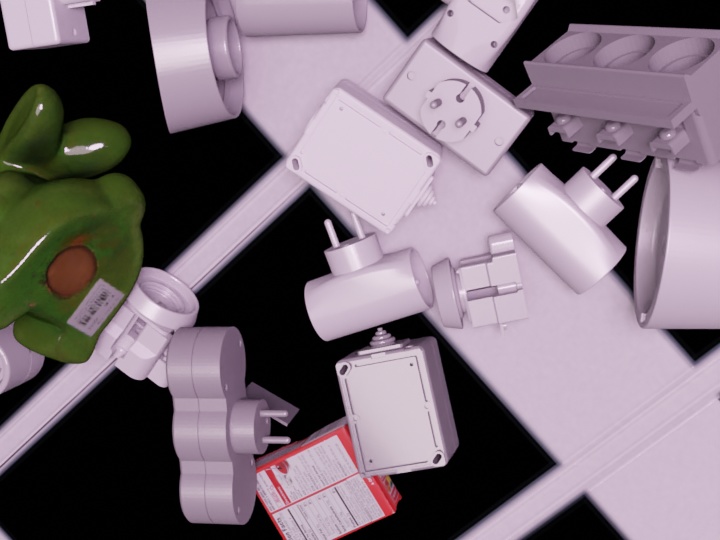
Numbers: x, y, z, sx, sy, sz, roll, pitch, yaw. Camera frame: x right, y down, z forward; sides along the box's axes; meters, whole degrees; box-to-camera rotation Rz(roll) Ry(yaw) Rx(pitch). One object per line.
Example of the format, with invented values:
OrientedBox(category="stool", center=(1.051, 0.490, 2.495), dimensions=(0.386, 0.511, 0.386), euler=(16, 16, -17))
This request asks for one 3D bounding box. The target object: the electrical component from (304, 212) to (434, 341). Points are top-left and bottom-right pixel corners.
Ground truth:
OrientedBox(category="electrical component", center=(0.000, 0.000, 0.722), dimensions=(0.077, 0.043, 0.079), euler=(-18, 98, 16))

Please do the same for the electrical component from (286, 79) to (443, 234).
OrientedBox(category="electrical component", center=(0.010, -0.072, 0.698), dimensions=(0.096, 0.061, 0.061), euler=(33, 108, -5))

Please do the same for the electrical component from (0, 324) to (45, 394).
OrientedBox(category="electrical component", center=(-0.270, 0.065, 0.797), dimensions=(0.055, 0.047, 0.055), euler=(3, 103, 12))

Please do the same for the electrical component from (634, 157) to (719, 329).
OrientedBox(category="electrical component", center=(0.204, -0.016, 0.642), dimensions=(0.060, 0.108, 0.108), euler=(6, 104, 5))

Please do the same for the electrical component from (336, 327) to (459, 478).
OrientedBox(category="electrical component", center=(0.026, 0.085, 0.731), dimensions=(0.062, 0.061, 0.096), euler=(-12, 92, 15))

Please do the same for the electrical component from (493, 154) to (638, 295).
OrientedBox(category="electrical component", center=(0.139, -0.038, 0.681), dimensions=(0.077, 0.044, 0.079), euler=(45, 108, 0))

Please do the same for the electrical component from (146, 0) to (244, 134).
OrientedBox(category="electrical component", center=(-0.111, -0.139, 0.689), dimensions=(0.064, 0.099, 0.099), euler=(-6, 102, 8))

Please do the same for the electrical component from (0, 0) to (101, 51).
OrientedBox(category="electrical component", center=(-0.198, -0.194, 0.720), dimensions=(0.076, 0.047, 0.083), euler=(-5, 102, 14))

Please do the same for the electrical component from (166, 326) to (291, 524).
OrientedBox(category="electrical component", center=(-0.083, 0.106, 0.727), dimensions=(0.074, 0.052, 0.138), euler=(-1, 102, 13))

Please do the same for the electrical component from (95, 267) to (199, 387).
OrientedBox(category="electrical component", center=(-0.150, 0.036, 0.758), dimensions=(0.078, 0.058, 0.057), euler=(37, 111, 3))

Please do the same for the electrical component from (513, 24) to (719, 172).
OrientedBox(category="electrical component", center=(0.161, -0.101, 0.619), dimensions=(0.079, 0.121, 0.063), euler=(-40, 121, -19))

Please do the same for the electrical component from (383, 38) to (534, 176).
OrientedBox(category="electrical component", center=(0.059, -0.100, 0.668), dimensions=(0.083, 0.075, 0.047), euler=(37, 109, 2))

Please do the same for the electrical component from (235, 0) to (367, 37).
OrientedBox(category="electrical component", center=(-0.038, -0.190, 0.686), dimensions=(0.077, 0.043, 0.079), euler=(1, 103, 13))

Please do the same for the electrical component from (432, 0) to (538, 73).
OrientedBox(category="electrical component", center=(0.069, -0.176, 0.665), dimensions=(0.079, 0.043, 0.077), euler=(36, 108, 3))

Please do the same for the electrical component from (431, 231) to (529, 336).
OrientedBox(category="electrical component", center=(0.078, 0.012, 0.707), dimensions=(0.055, 0.048, 0.066), euler=(-12, 100, 7))
